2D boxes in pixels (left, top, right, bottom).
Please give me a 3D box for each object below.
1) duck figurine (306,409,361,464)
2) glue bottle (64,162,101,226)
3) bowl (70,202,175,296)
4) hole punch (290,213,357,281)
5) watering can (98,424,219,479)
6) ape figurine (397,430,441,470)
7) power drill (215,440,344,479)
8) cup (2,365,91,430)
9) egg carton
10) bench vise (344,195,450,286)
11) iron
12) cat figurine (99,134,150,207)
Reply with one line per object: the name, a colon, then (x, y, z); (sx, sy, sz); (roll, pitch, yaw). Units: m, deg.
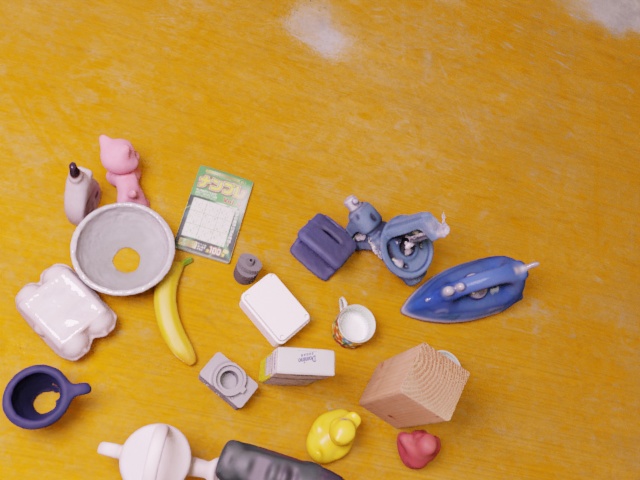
duck figurine: (0.028, 0.329, 0.965); (0.105, 0.086, 0.077); (-39, 84, -25)
glue bottle: (-0.399, -0.086, 0.953); (0.037, 0.173, 0.078); (19, 65, -8)
bowl: (-0.335, 0.024, 0.983); (0.168, 0.074, 0.167); (6, 68, -14)
hole punch: (0.010, 0.004, 1.083); (0.108, 0.091, 0.101); (40, 64, 2)
watering can: (-0.230, 0.319, 0.834); (0.173, 0.194, 0.101); (-5, 71, -18)
ape figurine: (0.176, 0.358, 0.994); (0.078, 0.092, 0.076); (30, 64, -3)
power drill: (-0.047, 0.364, 0.862); (0.230, 0.208, 0.076); (21, 65, -7)
cup: (-0.406, 0.239, 0.868); (0.118, 0.095, 0.091); (-8, 72, -19)
egg carton: (-0.412, 0.116, 0.928); (0.150, 0.069, 0.107); (44, 64, 3)
bench vise: (0.134, -0.009, 1.053); (0.207, 0.219, 0.121); (24, 65, -6)
iron: (0.293, 0.092, 1.104); (0.259, 0.141, 0.118); (-14, 74, -21)
cat figurine: (-0.346, -0.122, 1.013); (0.067, 0.117, 0.128); (-16, 75, -21)
